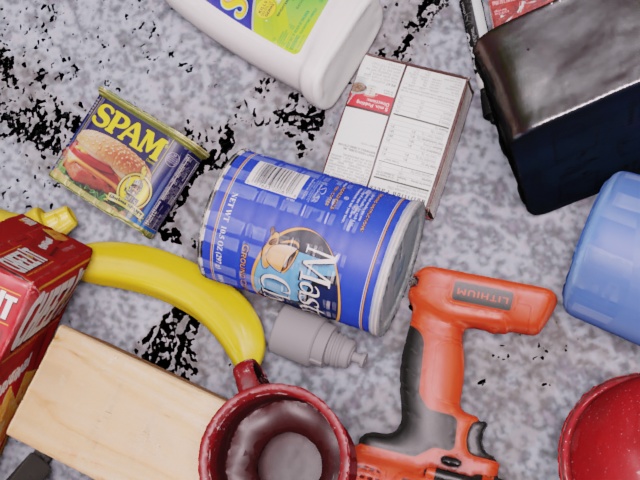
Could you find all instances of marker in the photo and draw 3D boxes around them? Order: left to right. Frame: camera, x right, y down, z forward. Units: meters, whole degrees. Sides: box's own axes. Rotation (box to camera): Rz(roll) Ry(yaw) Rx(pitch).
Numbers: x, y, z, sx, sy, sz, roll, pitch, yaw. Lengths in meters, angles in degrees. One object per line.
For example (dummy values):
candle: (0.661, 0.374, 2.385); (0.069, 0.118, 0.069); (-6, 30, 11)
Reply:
marker: (0.127, -0.148, 0.838); (0.020, 0.020, 0.121); (-11, 75, 8)

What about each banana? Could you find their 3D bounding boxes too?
banana: (-0.112, 0.044, 0.821); (0.198, 0.037, 0.069); (32, 52, 18)

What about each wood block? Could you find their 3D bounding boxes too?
wood block: (-0.105, 0.148, 0.777); (0.206, 0.090, 0.090); (23, 81, 16)

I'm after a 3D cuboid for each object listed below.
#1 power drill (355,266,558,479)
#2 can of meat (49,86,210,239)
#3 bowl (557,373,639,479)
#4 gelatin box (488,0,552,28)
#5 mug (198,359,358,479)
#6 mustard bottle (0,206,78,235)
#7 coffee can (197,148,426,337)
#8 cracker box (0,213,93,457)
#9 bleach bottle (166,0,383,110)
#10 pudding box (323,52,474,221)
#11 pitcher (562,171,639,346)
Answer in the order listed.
power drill: (0.114, 0.122, 0.757); (0.184, 0.057, 0.187); (12, 78, 8)
can of meat: (-0.154, -0.061, 0.854); (0.102, 0.057, 0.084); (31, 87, 17)
bowl: (0.234, 0.141, 0.665); (0.162, 0.055, 0.162); (5, 53, -7)
gelatin box: (0.181, -0.158, 0.823); (0.089, 0.030, 0.073); (-11, 75, 9)
mug: (-0.026, 0.130, 0.674); (0.093, 0.081, 0.117); (-27, 73, 3)
mustard bottle: (-0.279, 0.029, 0.855); (0.191, 0.058, 0.096); (-31, 80, 2)
coffee can: (-0.005, 0.001, 0.784); (0.140, 0.102, 0.103); (18, 81, 13)
cracker box: (-0.245, 0.098, 0.752); (0.072, 0.164, 0.214); (25, 98, -3)
bleach bottle: (-0.079, -0.205, 0.870); (0.251, 0.068, 0.102); (29, 83, 18)
pudding box: (0.060, -0.080, 0.825); (0.090, 0.039, 0.113); (17, 83, 14)
pitcher: (0.294, 0.032, 0.703); (0.243, 0.145, 0.149); (21, 80, 18)
